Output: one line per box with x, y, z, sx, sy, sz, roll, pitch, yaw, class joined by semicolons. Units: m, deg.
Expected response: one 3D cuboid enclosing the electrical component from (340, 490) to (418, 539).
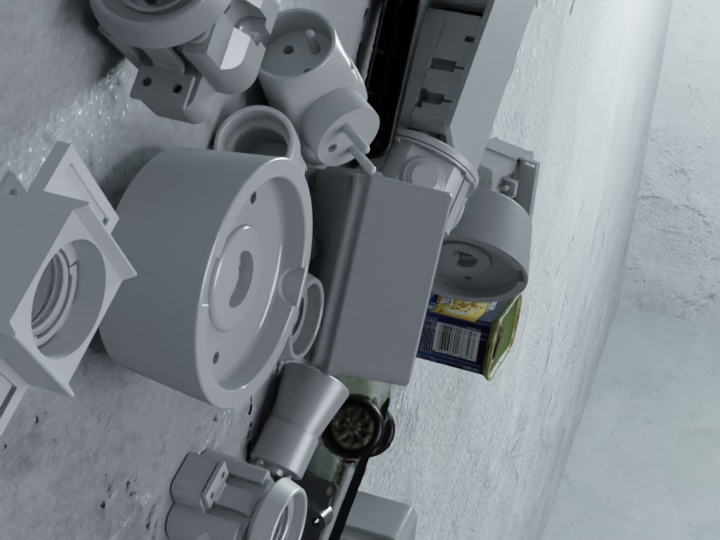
-0.005;0.229;0.810;0.057;0.078;0.113;-49;149;-61;electrical component

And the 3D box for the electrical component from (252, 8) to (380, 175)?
-0.016;-0.080;0.543;0.044;0.079;0.077;-34;152;-8;electrical component

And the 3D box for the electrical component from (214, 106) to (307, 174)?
-0.047;-0.053;0.527;0.046;0.040;0.040;62;44;-72;electrical component

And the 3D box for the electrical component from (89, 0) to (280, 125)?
-0.066;-0.101;0.398;0.057;0.058;0.078;48;58;-73;electrical component

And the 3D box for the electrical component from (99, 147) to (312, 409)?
-0.070;-0.001;0.458;0.108;0.060;0.108;14;90;-73;electrical component

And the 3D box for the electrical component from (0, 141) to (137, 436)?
-0.111;0.003;0.327;0.042;0.064;0.081;72;36;-57;electrical component

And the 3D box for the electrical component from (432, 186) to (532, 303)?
0.084;-0.026;0.848;0.108;0.108;0.060;72;30;-60;electrical component

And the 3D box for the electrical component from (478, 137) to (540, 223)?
0.117;-0.052;0.989;0.063;0.079;0.121;-26;131;-40;electrical component

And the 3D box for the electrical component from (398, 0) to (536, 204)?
0.069;-0.158;0.769;0.105;0.060;0.186;66;41;-63;electrical component

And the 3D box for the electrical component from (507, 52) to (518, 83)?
0.099;-0.180;0.865;0.055;0.047;0.055;14;90;-73;electrical component

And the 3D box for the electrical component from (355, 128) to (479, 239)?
0.033;-0.055;0.707;0.051;0.080;0.080;-66;161;-15;electrical component

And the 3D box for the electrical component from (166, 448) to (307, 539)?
-0.065;0.136;0.585;0.078;0.057;0.058;83;27;-49;electrical component

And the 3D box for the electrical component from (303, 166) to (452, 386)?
0.000;0.000;0.606;0.109;0.056;0.108;-155;-102;-74;electrical component

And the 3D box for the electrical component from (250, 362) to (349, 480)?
-0.040;0.095;0.662;0.065;0.044;0.044;-64;160;-20;electrical component

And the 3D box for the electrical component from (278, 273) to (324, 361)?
-0.051;0.018;0.538;0.066;0.055;0.048;-24;126;-68;electrical component
